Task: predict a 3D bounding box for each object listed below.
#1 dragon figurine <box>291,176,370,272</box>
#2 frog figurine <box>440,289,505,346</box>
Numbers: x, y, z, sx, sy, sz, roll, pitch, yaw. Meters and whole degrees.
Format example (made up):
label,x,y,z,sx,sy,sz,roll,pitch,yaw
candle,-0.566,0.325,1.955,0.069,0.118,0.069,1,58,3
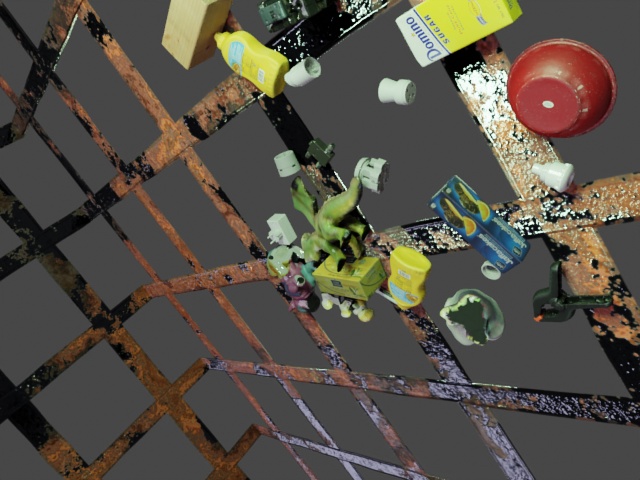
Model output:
label,x,y,z,sx,sy,sz,roll,pitch,yaw
dragon figurine,0.004,-0.064,1.265,0.245,0.124,0.400,39,146,26
frog figurine,0.347,0.178,1.159,0.138,0.123,0.158,15,172,26
